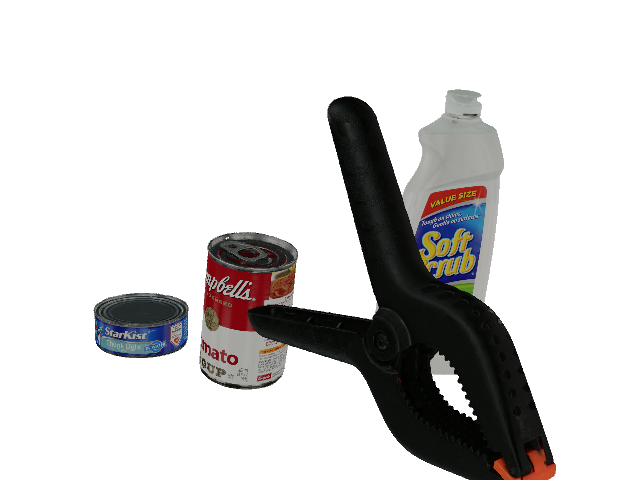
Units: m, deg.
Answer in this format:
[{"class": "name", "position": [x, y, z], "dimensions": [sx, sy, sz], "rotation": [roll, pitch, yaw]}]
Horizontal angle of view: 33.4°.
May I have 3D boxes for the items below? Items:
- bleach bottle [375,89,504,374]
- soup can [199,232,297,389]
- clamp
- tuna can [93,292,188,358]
[{"class": "bleach bottle", "position": [0.103, -0.008, 0.945], "dimensions": [0.102, 0.251, 0.068], "rotation": [5, 19, -1]}, {"class": "soup can", "position": [-0.056, 0.053, 0.813], "dimensions": [0.068, 0.102, 0.068], "rotation": [6, 22, -3]}, {"class": "clamp", "position": [0.043, 0.037, 0.543], "dimensions": [0.036, 0.165, 0.210], "rotation": [-13, 42, -38]}, {"class": "tuna can", "position": [-0.164, 0.077, 0.978], "dimensions": [0.086, 0.034, 0.086], "rotation": [2, 16, -1]}]
